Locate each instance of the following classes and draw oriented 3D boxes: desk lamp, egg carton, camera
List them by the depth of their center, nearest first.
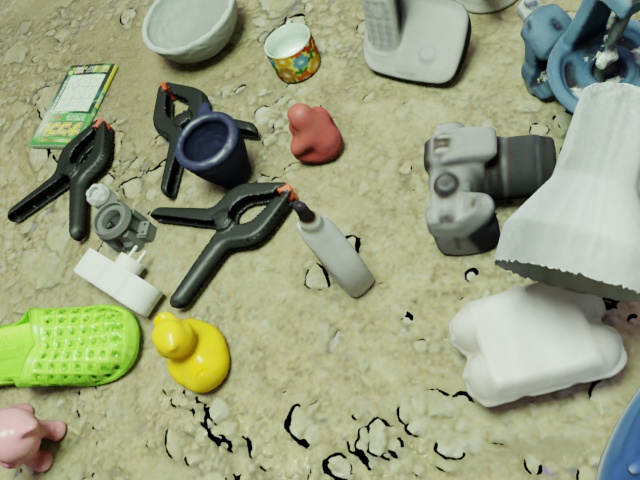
[{"bbox_3d":[0.243,-0.024,0.518,0.117,0.214,0.203,14,70,27],"label":"desk lamp"},{"bbox_3d":[0.205,0.097,0.555,0.150,0.070,0.107,-19,59,11],"label":"egg carton"},{"bbox_3d":[0.187,-0.069,0.630,0.136,0.101,0.143,-3,63,19],"label":"camera"}]

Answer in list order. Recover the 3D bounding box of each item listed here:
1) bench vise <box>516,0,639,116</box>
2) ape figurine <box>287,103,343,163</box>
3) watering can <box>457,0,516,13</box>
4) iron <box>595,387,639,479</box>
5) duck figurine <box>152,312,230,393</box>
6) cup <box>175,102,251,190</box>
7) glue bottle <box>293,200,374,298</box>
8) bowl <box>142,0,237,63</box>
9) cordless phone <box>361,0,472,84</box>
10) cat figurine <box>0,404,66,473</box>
[{"bbox_3d":[0.270,-0.205,0.599,0.121,0.220,0.206,-47,58,-7],"label":"bench vise"},{"bbox_3d":[-0.014,-0.146,0.752,0.078,0.092,0.076,-47,58,-7],"label":"ape figurine"},{"bbox_3d":[0.214,-0.396,0.736,0.101,0.194,0.172,-20,58,10],"label":"watering can"},{"bbox_3d":[0.329,0.125,0.451,0.258,0.142,0.118,-36,57,0],"label":"iron"},{"bbox_3d":[-0.158,0.126,0.667,0.077,0.086,0.104,-40,57,-3],"label":"duck figurine"},{"bbox_3d":[-0.137,-0.122,0.784,0.091,0.095,0.117,-19,59,11],"label":"cup"},{"bbox_3d":[0.006,0.002,0.618,0.037,0.173,0.078,-44,57,-5],"label":"glue bottle"},{"bbox_3d":[-0.200,-0.348,0.938,0.167,0.075,0.167,-9,61,16],"label":"bowl"},{"bbox_3d":[0.112,-0.293,0.725,0.147,0.185,0.094,19,72,28],"label":"cordless phone"},{"bbox_3d":[-0.369,0.228,0.674,0.127,0.118,0.067,9,67,25],"label":"cat figurine"}]
